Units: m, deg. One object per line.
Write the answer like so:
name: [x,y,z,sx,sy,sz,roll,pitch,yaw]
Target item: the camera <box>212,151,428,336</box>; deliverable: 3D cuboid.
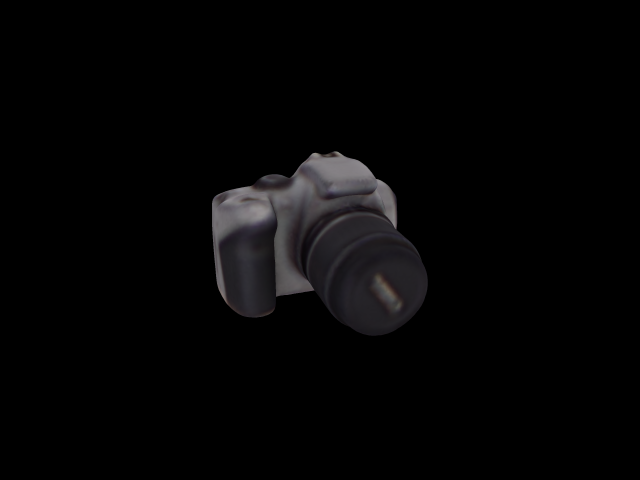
camera: [0.004,0.001,0.400,0.143,0.101,0.136,-8,26,-18]
